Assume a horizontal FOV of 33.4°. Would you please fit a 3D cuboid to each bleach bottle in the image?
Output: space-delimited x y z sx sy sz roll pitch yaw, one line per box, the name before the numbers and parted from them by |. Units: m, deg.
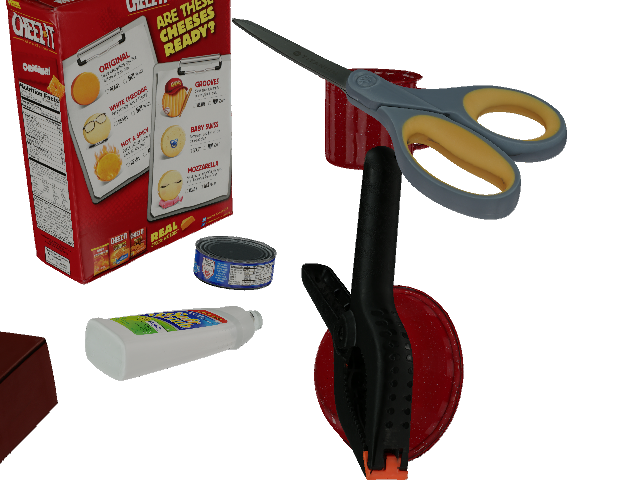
bleach bottle | -0.190 0.128 1.471 0.250 0.068 0.103 -10 24 -42

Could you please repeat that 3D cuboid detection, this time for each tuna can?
tuna can | -0.091 0.023 1.126 0.086 0.034 0.086 7 16 -2

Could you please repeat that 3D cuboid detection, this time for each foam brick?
foam brick | -0.213 0.100 0.679 0.053 0.051 0.078 6 29 22

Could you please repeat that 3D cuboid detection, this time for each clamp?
clamp | 0.032 0.053 0.710 0.036 0.210 0.165 3 -40 -18

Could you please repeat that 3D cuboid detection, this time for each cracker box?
cracker box | -0.147 -0.097 0.818 0.072 0.214 0.163 22 35 35

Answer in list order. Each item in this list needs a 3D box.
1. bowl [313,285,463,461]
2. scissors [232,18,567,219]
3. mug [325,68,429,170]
bowl | 0.046 0.116 0.945 0.162 0.162 0.055 0 -10 44
scissors | 0.044 -0.080 0.549 0.096 0.016 0.202 -23 49 -23
mug | 0.057 -0.111 0.974 0.117 0.081 0.093 0 16 -1
